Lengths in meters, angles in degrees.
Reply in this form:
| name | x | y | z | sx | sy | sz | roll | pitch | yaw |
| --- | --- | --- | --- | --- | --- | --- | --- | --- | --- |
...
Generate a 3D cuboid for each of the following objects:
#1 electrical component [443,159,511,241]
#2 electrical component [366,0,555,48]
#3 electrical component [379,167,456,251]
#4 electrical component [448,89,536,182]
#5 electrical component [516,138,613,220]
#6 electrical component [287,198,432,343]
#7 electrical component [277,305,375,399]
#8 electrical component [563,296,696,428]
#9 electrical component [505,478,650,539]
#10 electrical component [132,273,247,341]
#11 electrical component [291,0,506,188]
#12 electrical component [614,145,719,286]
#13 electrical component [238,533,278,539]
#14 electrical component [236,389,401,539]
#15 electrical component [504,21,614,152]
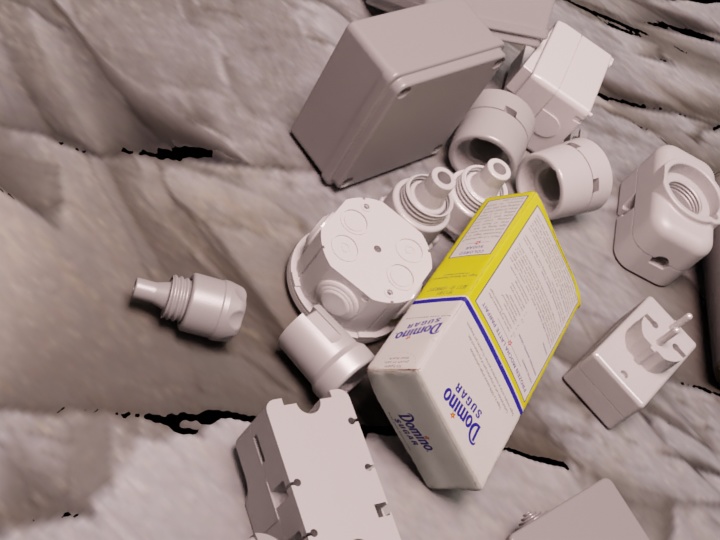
| name | x | y | z | sx | sy | sz | roll | pitch | yaw |
| --- | --- | --- | --- | --- | --- | --- | --- | --- | --- |
| electrical component | 0.079 | -0.050 | 0.727 | 0.043 | 0.062 | 0.043 | 14 | 53 | -20 |
| electrical component | 0.074 | -0.211 | 0.804 | 0.109 | 0.056 | 0.109 | 4 | 20 | -27 |
| electrical component | 0.040 | -0.042 | 0.700 | 0.048 | 0.062 | 0.048 | 15 | 53 | -20 |
| electrical component | 0.093 | -0.093 | 0.771 | 0.055 | 0.055 | 0.047 | 30 | 53 | -8 |
| electrical component | 0.147 | -0.065 | 0.781 | 0.047 | 0.055 | 0.055 | -17 | 69 | -32 |
| electrical component | 0.000 | 0.000 | 0.657 | 0.080 | 0.051 | 0.080 | 15 | 53 | -21 |
| electrical component | -0.020 | 0.048 | 0.622 | 0.046 | 0.040 | 0.040 | 47 | 49 | 14 |
| electrical component | 0.191 | 0.052 | 0.712 | 0.047 | 0.075 | 0.083 | 48 | 49 | 7 |
| electrical component | 0.124 | 0.179 | 0.607 | 0.100 | 0.048 | 0.099 | -19 | 70 | -37 |
| electrical component | -0.096 | 0.018 | 0.602 | 0.061 | 0.035 | 0.035 | 16 | 53 | -16 |
| electrical component | 0.025 | -0.118 | 0.712 | 0.109 | 0.108 | 0.056 | -24 | 70 | -38 |
| electrical component | 0.233 | -0.044 | 0.812 | 0.054 | 0.059 | 0.095 | 26 | 50 | -11 |
| electrical component | -0.057 | 0.152 | 0.525 | 0.040 | 0.046 | 0.040 | 15 | 53 | -21 |
| electrical component | -0.025 | 0.117 | 0.560 | 0.050 | 0.055 | 0.089 | -6 | 62 | -32 |
| electrical component | 0.147 | -0.144 | 0.829 | 0.061 | 0.061 | 0.096 | 33 | 49 | -6 |
